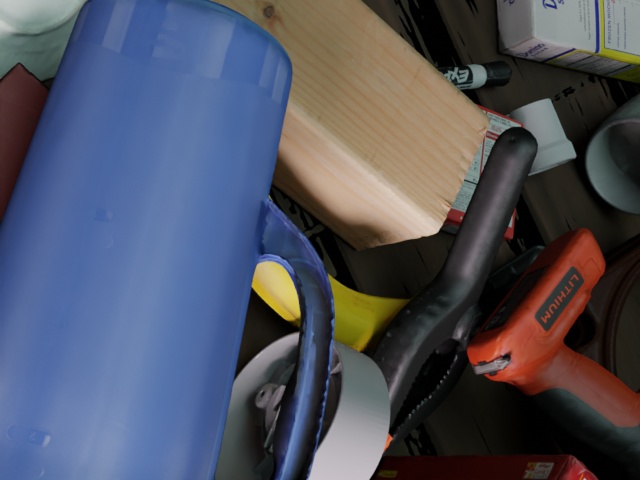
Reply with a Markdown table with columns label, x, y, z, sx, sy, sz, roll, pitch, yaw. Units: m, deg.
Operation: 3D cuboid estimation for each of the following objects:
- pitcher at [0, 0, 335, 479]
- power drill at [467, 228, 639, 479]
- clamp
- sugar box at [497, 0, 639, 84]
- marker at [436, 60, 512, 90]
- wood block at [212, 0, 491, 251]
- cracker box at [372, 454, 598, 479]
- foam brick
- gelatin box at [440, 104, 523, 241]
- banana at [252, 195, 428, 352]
| label | x | y | z | sx | sy | sz | roll | pitch | yaw |
| --- | --- | --- | --- | --- | --- | --- | --- | --- | --- |
| pitcher | -0.080 | 0.015 | 0.498 | 0.149 | 0.145 | 0.243 | 26 | 73 | -45 |
| power drill | 0.198 | 0.082 | 0.647 | 0.187 | 0.057 | 0.184 | 43 | 69 | -1 |
| clamp | 0.089 | 0.049 | 0.676 | 0.210 | 0.036 | 0.164 | -56 | 148 | -7 |
| sugar box | 0.214 | -0.176 | 0.818 | 0.176 | 0.048 | 0.093 | 6 | 78 | -28 |
| marker | 0.087 | -0.111 | 0.740 | 0.120 | 0.020 | 0.020 | -12 | 88 | -33 |
| wood block | -0.010 | -0.092 | 0.633 | 0.206 | 0.090 | 0.090 | 38 | 64 | -22 |
| cracker box | 0.139 | 0.218 | 0.627 | 0.213 | 0.164 | 0.072 | 45 | 59 | -18 |
| foam brick | -0.165 | -0.042 | 0.547 | 0.051 | 0.053 | 0.078 | 44 | 62 | -18 |
| gelatin box | 0.100 | -0.049 | 0.731 | 0.073 | 0.030 | 0.089 | 16 | 74 | -28 |
| banana | -0.006 | 0.019 | 0.635 | 0.197 | 0.037 | 0.069 | 35 | 59 | -37 |
